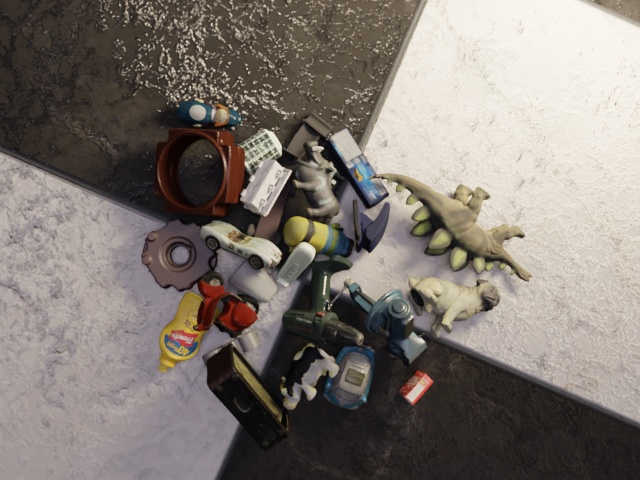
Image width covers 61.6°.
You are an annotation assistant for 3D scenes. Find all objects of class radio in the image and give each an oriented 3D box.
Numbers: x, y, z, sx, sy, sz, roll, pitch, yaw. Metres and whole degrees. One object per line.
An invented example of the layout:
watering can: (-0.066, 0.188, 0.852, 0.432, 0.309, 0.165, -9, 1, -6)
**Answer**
radio: (-0.159, 0.353, 1.206, 0.073, 0.131, 0.229, -37, 105, -1)

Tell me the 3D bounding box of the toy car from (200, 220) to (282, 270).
toy car: (-0.184, 0.010, 1.252, 0.202, 0.073, 0.056, 22, 116, 13)

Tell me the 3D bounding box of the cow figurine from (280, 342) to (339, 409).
cow figurine: (-0.045, 0.321, 1.259, 0.098, 0.068, 0.167, 42, 98, -18)

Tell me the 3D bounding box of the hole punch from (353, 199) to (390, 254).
hole punch: (0.124, -0.030, 1.293, 0.092, 0.142, 0.116, 0, 74, 2)

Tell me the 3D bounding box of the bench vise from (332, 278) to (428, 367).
bench vise: (0.148, 0.179, 1.271, 0.129, 0.223, 0.241, -44, 58, -11)

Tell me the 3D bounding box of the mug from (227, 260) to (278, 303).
mug: (-0.150, 0.093, 1.296, 0.107, 0.081, 0.109, 43, 68, -8)

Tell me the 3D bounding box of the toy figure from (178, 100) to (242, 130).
toy figure: (-0.272, -0.309, 1.337, 0.154, 0.058, 0.064, 7, 126, -4)

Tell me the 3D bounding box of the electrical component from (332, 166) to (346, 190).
electrical component: (0.004, -0.163, 1.343, 0.102, 0.045, 0.078, 42, 85, 1)

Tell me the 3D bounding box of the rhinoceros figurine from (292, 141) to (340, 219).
rhinoceros figurine: (-0.009, -0.140, 1.280, 0.112, 0.073, 0.190, -17, 91, -3)

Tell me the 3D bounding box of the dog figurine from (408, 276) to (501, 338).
dog figurine: (0.330, 0.127, 1.319, 0.190, 0.121, 0.172, -31, 90, -20)

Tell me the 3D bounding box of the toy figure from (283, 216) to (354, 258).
toy figure: (-0.002, -0.008, 1.294, 0.180, 0.089, 0.082, 17, 56, -17)

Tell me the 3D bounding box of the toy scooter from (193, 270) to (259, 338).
toy scooter: (-0.225, 0.168, 1.235, 0.183, 0.075, 0.135, 44, 56, -34)

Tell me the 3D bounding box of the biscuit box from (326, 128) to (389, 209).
biscuit box: (0.093, -0.176, 1.342, 0.059, 0.063, 0.202, -31, 87, -7)

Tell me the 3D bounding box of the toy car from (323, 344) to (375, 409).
toy car: (0.078, 0.323, 1.269, 0.109, 0.103, 0.161, 23, 85, -2)

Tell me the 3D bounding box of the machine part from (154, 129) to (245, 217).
machine part: (-0.285, -0.158, 1.263, 0.201, 0.087, 0.201, 6, 94, 18)

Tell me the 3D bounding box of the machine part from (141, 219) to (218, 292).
machine part: (-0.338, 0.036, 1.295, 0.179, 0.056, 0.179, 0, 84, -5)

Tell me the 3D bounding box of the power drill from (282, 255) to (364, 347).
power drill: (0.022, 0.143, 1.251, 0.232, 0.086, 0.207, -6, 69, 40)

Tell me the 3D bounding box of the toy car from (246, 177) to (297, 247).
toy car: (-0.118, -0.069, 1.321, 0.089, 0.053, 0.202, 17, 79, -6)

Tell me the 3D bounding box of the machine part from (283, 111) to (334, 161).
machine part: (-0.033, -0.254, 1.355, 0.084, 0.039, 0.139, 43, 81, -4)

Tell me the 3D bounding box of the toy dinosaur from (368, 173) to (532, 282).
toy dinosaur: (0.332, -0.041, 1.314, 0.471, 0.105, 0.198, 41, 84, -4)
